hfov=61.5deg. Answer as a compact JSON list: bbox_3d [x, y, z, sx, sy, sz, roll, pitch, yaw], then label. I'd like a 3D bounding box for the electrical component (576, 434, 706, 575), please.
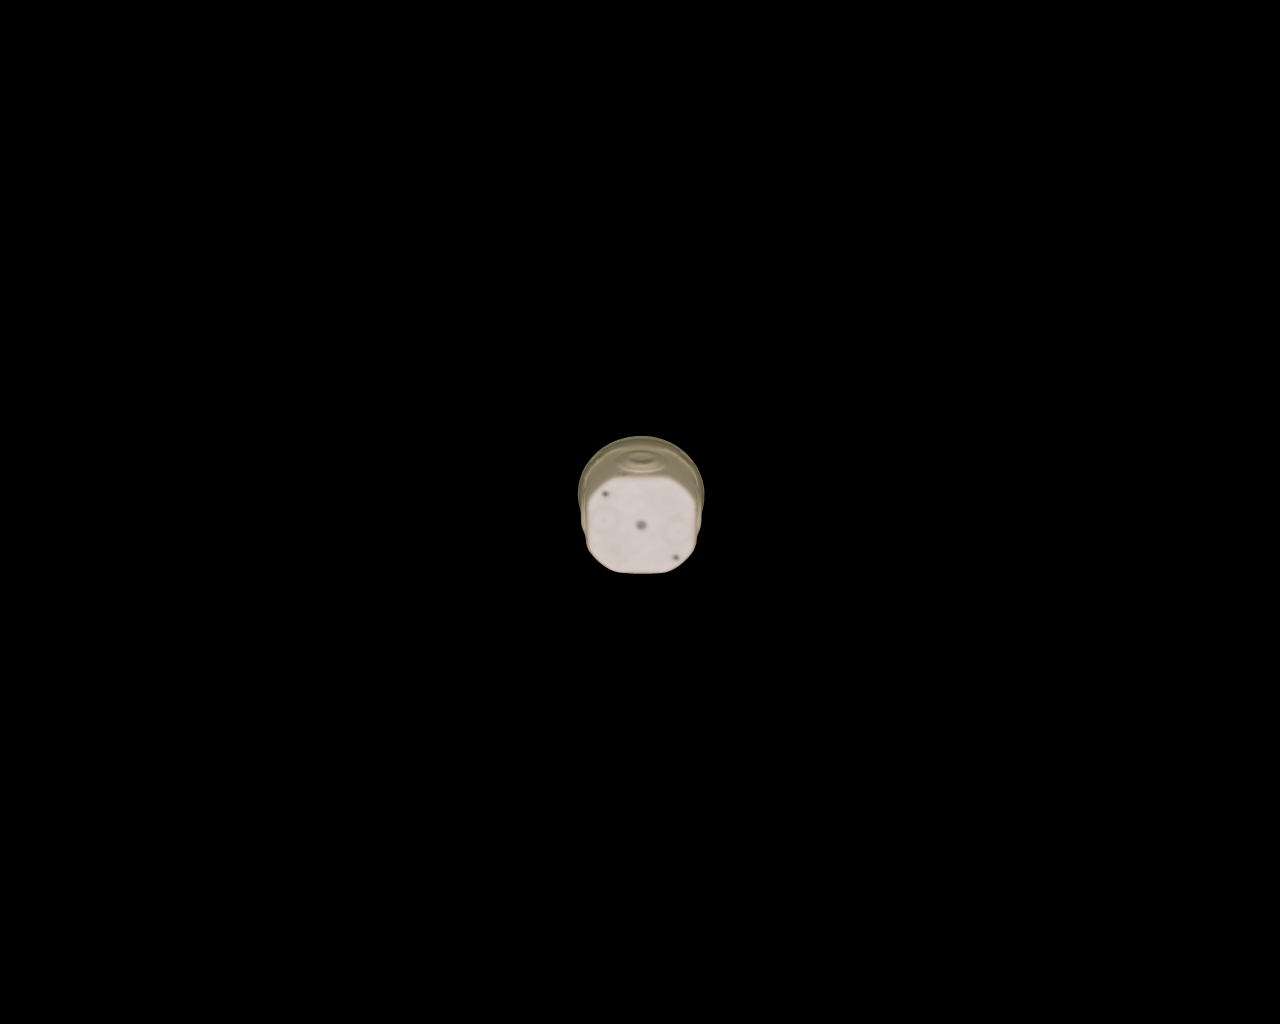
[{"bbox_3d":[0.001,-0.003,0.650,0.080,0.080,0.051,0,25,0],"label":"electrical component"}]
